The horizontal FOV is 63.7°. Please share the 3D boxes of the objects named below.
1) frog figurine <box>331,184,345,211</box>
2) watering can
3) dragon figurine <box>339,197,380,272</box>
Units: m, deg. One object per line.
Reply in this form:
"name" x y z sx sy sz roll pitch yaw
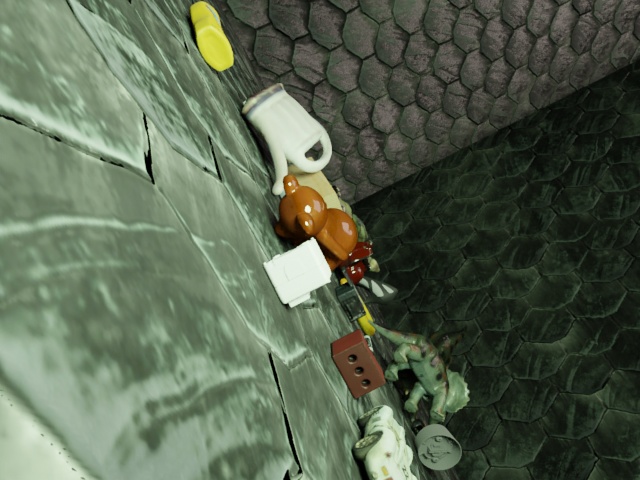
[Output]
"frog figurine" 0.005 -0.081 1.616 0.138 0.124 0.156 56 -34 11
"watering can" -0.081 -0.229 1.122 0.224 0.102 0.354 46 31 -4
"dragon figurine" 0.091 -0.065 1.695 0.405 0.123 0.244 64 -18 -18
